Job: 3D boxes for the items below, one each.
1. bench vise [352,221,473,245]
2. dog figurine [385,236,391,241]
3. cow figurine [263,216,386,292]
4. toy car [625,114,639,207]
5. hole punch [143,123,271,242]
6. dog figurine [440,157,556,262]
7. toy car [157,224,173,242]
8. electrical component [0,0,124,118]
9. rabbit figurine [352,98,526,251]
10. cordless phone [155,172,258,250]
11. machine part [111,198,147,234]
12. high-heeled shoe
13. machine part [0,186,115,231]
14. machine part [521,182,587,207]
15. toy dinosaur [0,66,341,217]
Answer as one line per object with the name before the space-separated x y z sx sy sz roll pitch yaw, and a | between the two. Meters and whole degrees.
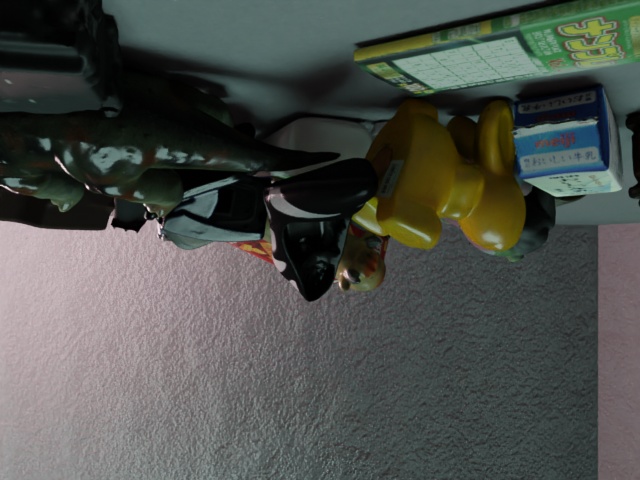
bench vise | 0.111 -0.062 0.761 0.224 0.128 0.240 16 -160 19
dog figurine | 0.043 -0.093 0.926 0.190 0.172 0.121 38 138 -19
cow figurine | -0.001 -0.002 0.670 0.195 0.085 0.127 33 173 -8
toy car | 0.377 -0.084 0.601 0.053 0.089 0.202 1 178 33
hole punch | -0.113 -0.054 0.579 0.116 0.142 0.092 -13 132 12
dog figurine | 0.172 -0.040 0.657 0.219 0.191 0.109 -22 -164 -25
toy car | -0.269 -0.073 1.064 0.109 0.162 0.102 8 136 7
electrical component | -0.185 -0.109 0.298 0.134 0.058 0.115 0 177 -10
rabbit figurine | 0.131 -0.054 0.531 0.173 0.162 0.122 24 170 -18
cordless phone | -0.135 -0.065 0.695 0.184 0.146 0.089 -5 -145 33
machine part | -0.268 -0.075 0.755 0.084 0.138 0.039 -3 -143 -20
high-heeled shoe | 0.004 0.006 0.502 0.086 0.145 0.249 -21 -170 -16
machine part | -0.359 -0.074 0.622 0.201 0.087 0.201 14 -177 7
machine part | 0.353 -0.088 0.812 0.079 0.079 0.243 0 179 13
toy dinosaur | -0.195 -0.084 0.423 0.405 0.131 0.192 -6 179 7
